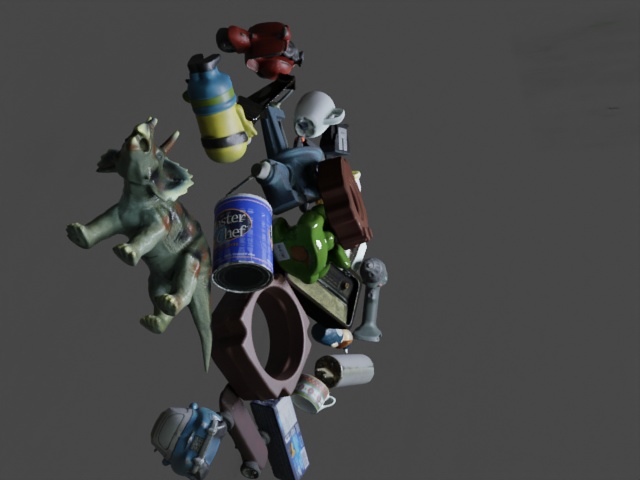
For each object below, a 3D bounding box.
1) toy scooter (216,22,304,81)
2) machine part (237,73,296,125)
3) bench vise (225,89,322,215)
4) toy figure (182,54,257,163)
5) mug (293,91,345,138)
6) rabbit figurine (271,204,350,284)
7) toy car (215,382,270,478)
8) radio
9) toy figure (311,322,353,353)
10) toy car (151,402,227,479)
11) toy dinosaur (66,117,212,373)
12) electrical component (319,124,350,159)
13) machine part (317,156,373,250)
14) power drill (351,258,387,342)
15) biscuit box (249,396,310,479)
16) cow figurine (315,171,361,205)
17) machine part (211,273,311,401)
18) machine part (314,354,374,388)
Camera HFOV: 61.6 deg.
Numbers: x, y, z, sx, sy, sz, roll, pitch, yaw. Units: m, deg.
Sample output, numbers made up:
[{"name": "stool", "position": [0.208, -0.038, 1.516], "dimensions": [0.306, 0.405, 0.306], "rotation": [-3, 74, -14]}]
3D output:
[{"name": "toy scooter", "position": [-0.089, -0.353, 0.995], "dimensions": [0.183, 0.135, 0.075], "rotation": [8, 82, -59]}, {"name": "machine part", "position": [-0.104, -0.262, 0.997], "dimensions": [0.139, 0.084, 0.039], "rotation": [-43, 137, -21]}, {"name": "bench vise", "position": [-0.077, -0.165, 1.043], "dimensions": [0.223, 0.129, 0.240], "rotation": [0, 70, -50]}, {"name": "toy figure", "position": [-0.178, -0.217, 0.910], "dimensions": [0.089, 0.082, 0.179], "rotation": [-39, 132, -28]}, {"name": "mug", "position": [-0.007, -0.255, 1.134], "dimensions": [0.107, 0.110, 0.080], "rotation": [-65, 162, -51]}, {"name": "rabbit figurine", "position": [-0.002, -0.003, 1.040], "dimensions": [0.159, 0.121, 0.170], "rotation": [60, 34, -15]}, {"name": "toy car", "position": [-0.147, 0.350, 0.992], "dimensions": [0.089, 0.053, 0.201], "rotation": [-70, 145, -54]}, {"name": "radio", "position": [-0.007, 0.087, 1.150], "dimensions": [0.229, 0.073, 0.131], "rotation": [43, 54, -36]}, {"name": "toy figure", "position": [0.037, 0.229, 1.272], "dimensions": [0.154, 0.058, 0.064], "rotation": [28, 56, -53]}, {"name": "toy car", "position": [-0.211, 0.309, 0.837], "dimensions": [0.103, 0.161, 0.109], "rotation": [26, 69, -7]}, {"name": "toy dinosaur", "position": [-0.228, 0.007, 0.811], "dimensions": [0.192, 0.131, 0.404], "rotation": [-59, 143, -38]}, {"name": "electrical component", "position": [0.034, -0.218, 1.273], "dimensions": [0.075, 0.048, 0.119], "rotation": [3, 86, -57]}, {"name": "machine part", "position": [0.048, -0.073, 1.032], "dimensions": [0.179, 0.056, 0.179], "rotation": [-18, 90, -77]}, {"name": "power drill", "position": [0.124, 0.148, 1.357], "dimensions": [0.232, 0.086, 0.207], "rotation": [9, 82, -78]}, {"name": "biscuit box", "position": [-0.079, 0.397, 1.092], "dimensions": [0.059, 0.063, 0.202], "rotation": [-40, 124, -51]}, {"name": "cow figurine", "position": [0.041, -0.097, 1.272], "dimensions": [0.167, 0.068, 0.098], "rotation": [-43, 132, -47]}, {"name": "machine part", "position": [-0.108, 0.175, 0.988], "dimensions": [0.201, 0.087, 0.201], "rotation": [61, 31, -26]}, {"name": "machine part", "position": [0.061, 0.314, 1.298], "dimensions": [0.243, 0.079, 0.079], "rotation": [15, 78, -57]}]
